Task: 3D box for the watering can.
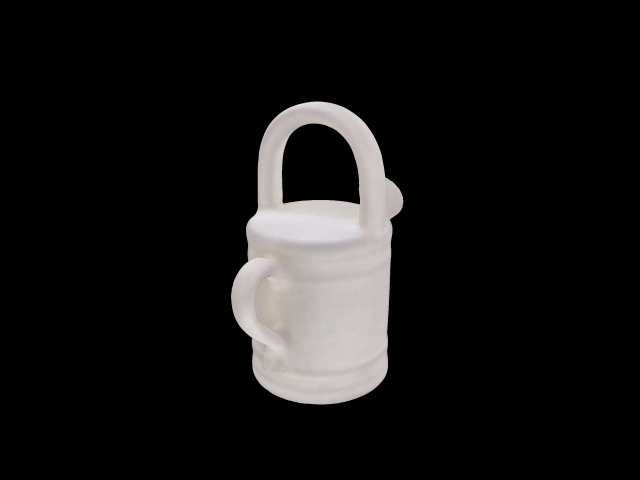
[{"bbox_3d":[0.002,0.001,0.401,0.100,0.194,0.173,4,21,11],"label":"watering can"}]
